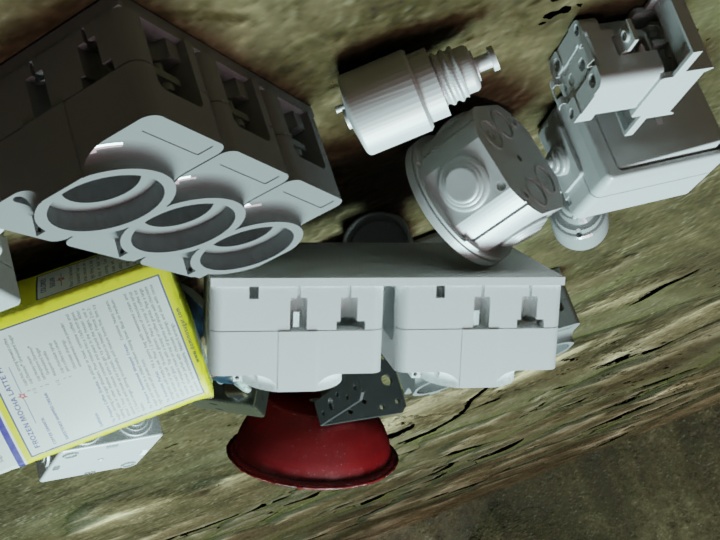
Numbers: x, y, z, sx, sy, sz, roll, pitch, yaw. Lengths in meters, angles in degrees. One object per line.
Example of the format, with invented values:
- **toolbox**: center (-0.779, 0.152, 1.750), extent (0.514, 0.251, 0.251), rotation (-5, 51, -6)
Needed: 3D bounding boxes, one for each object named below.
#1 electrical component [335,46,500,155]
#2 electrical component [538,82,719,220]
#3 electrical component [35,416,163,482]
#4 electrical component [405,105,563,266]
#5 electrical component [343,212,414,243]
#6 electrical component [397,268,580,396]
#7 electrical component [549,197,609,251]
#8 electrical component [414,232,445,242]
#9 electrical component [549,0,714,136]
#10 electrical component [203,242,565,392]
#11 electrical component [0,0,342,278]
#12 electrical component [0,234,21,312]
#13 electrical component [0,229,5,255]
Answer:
- **electrical component**: center (0.026, -0.083, 0.497), extent (0.078, 0.040, 0.040), rotation (-22, 162, 7)
- **electrical component**: center (0.150, -0.074, 0.612), extent (0.096, 0.061, 0.061), rotation (-13, 161, -17)
- **electrical component**: center (-0.214, 0.131, 0.869), extent (0.100, 0.048, 0.099), rotation (-6, 157, -31)
- **electrical component**: center (0.067, -0.047, 0.581), extent (0.051, 0.080, 0.080), rotation (-36, 156, 31)
- **electrical component**: center (0.000, 0.000, 0.707), extent (0.079, 0.043, 0.077), rotation (-21, 163, 4)
- **electrical component**: center (0.108, 0.059, 0.956), extent (0.150, 0.061, 0.089), rotation (-15, 161, -13)
- **electrical component**: center (0.151, -0.040, 0.743), extent (0.040, 0.040, 0.078), rotation (-21, 162, 8)
- **electrical component**: center (0.060, 0.004, 0.778), extent (0.077, 0.043, 0.079), rotation (-22, 162, 8)
- **electrical component**: center (0.134, -0.103, 0.543), extent (0.064, 0.042, 0.081), rotation (-10, 160, -15)
- **electrical component**: center (0.007, 0.023, 0.608), extent (0.186, 0.060, 0.105), rotation (0, -169, -10)
- **electrical component**: center (-0.084, -0.045, 0.464), extent (0.089, 0.061, 0.150), rotation (-26, 161, 21)
- **electrical component**: center (-0.202, 0.022, 0.516), extent (0.066, 0.076, 0.047), rotation (-20, 162, 4)
- **electrical component**: center (-0.202, -0.027, 0.408), extent (0.078, 0.057, 0.113), rotation (-26, 161, 21)
